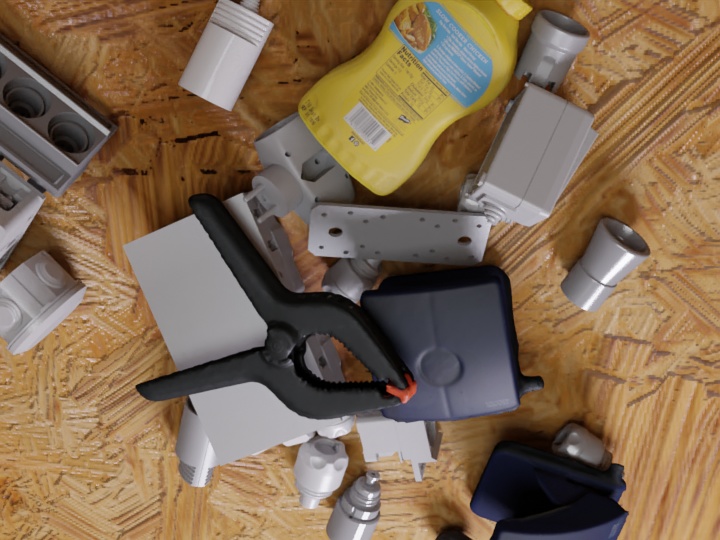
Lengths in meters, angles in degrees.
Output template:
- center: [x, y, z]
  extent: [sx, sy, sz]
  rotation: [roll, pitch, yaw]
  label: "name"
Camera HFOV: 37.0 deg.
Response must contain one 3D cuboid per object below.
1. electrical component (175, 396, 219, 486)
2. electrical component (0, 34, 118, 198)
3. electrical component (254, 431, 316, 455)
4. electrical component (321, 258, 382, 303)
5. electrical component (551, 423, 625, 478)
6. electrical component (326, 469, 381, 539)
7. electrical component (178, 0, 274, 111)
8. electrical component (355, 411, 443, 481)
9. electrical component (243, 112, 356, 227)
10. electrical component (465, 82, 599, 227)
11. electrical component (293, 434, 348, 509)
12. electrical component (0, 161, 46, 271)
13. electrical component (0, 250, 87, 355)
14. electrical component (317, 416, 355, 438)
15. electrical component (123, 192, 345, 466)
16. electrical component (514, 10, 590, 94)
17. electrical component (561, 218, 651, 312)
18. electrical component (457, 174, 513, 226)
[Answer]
- center: [-0.136, 0.149, 0.926]
  extent: [0.043, 0.043, 0.081]
  rotation: [17, 115, 2]
  label: "electrical component"
- center: [-0.259, -0.116, 0.817]
  extent: [0.121, 0.078, 0.063]
  rotation: [39, 143, -8]
  label: "electrical component"
- center: [-0.070, 0.128, 0.905]
  extent: [0.055, 0.045, 0.045]
  rotation: [-17, 109, 16]
  label: "electrical component"
- center: [0.000, 0.000, 0.843]
  extent: [0.035, 0.035, 0.061]
  rotation: [44, 111, -10]
  label: "electrical component"
- center: [0.189, 0.153, 0.878]
  extent: [0.061, 0.035, 0.035]
  rotation: [34, 114, -8]
  label: "electrical component"
- center: [-0.001, 0.206, 0.929]
  extent: [0.040, 0.040, 0.078]
  rotation: [21, 115, 0]
  label: "electrical component"
- center: [-0.095, -0.161, 0.782]
  extent: [0.043, 0.043, 0.081]
  rotation: [27, 97, -3]
  label: "electrical component"
- center: [0.032, 0.130, 0.891]
  extent: [0.064, 0.042, 0.081]
  rotation: [-7, 111, 16]
  label: "electrical component"
- center: [-0.053, -0.066, 0.804]
  extent: [0.043, 0.079, 0.077]
  rotation: [-8, 119, 58]
  label: "electrical component"
- center: [0.119, -0.072, 0.757]
  extent: [0.061, 0.061, 0.096]
  rotation: [26, 84, -2]
  label: "electrical component"
- center: [-0.036, 0.175, 0.921]
  extent: [0.043, 0.043, 0.062]
  rotation: [18, 116, 1]
  label: "electrical component"
- center: [-0.341, -0.021, 0.851]
  extent: [0.105, 0.060, 0.186]
  rotation: [39, 129, -8]
  label: "electrical component"
- center: [-0.267, 0.027, 0.876]
  extent: [0.080, 0.080, 0.051]
  rotation: [-42, 96, 22]
  label: "electrical component"
- center: [-0.026, 0.106, 0.894]
  extent: [0.035, 0.035, 0.061]
  rotation: [-8, 109, 13]
  label: "electrical component"
- center: [-0.091, 0.043, 0.842]
  extent: [0.105, 0.060, 0.186]
  rotation: [-22, 94, 14]
  label: "electrical component"
- center: [0.133, -0.152, 0.753]
  extent: [0.040, 0.040, 0.046]
  rotation: [23, 121, -1]
  label: "electrical component"
- center: [0.181, -0.001, 0.809]
  extent: [0.044, 0.044, 0.065]
  rotation: [30, 119, -4]
  label: "electrical component"
- center: [0.105, -0.049, 0.804]
  extent: [0.061, 0.035, 0.035]
  rotation: [15, 115, 0]
  label: "electrical component"
